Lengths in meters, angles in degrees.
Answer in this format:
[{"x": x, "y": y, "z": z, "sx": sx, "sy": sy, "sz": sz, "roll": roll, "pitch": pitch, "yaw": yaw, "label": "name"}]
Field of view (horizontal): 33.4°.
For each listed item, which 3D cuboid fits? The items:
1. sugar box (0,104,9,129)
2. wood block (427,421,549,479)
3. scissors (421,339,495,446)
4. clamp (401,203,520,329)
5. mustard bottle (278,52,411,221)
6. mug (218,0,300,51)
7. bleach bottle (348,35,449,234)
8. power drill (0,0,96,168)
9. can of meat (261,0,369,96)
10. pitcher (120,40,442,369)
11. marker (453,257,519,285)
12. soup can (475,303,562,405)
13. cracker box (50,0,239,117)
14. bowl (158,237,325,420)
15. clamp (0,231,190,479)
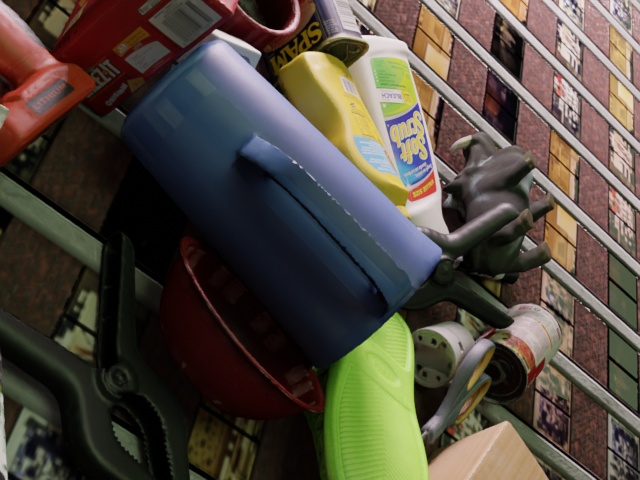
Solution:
[{"x": -0.266, "y": -0.027, "z": 0.636, "sx": 0.093, "sy": 0.048, "sz": 0.176, "roll": 32, "pitch": 63, "yaw": -27, "label": "sugar box"}, {"x": 0.105, "y": 0.246, "z": 0.856, "sx": 0.090, "sy": 0.091, "sz": 0.205, "roll": 56, "pitch": 38, "yaw": -3, "label": "wood block"}, {"x": 0.106, "y": 0.150, "z": 0.936, "sx": 0.016, "sy": 0.096, "sz": 0.201, "roll": 27, "pitch": 29, "yaw": 24, "label": "scissors"}, {"x": 0.114, "y": 0.036, "z": 0.995, "sx": 0.171, "sy": 0.039, "sz": 0.120, "roll": -10, "pitch": 95, "yaw": -16, "label": "clamp"}, {"x": 0.031, "y": -0.073, "z": 0.952, "sx": 0.096, "sy": 0.058, "sz": 0.192, "roll": 19, "pitch": 42, "yaw": -63, "label": "mustard bottle"}, {"x": -0.085, "y": -0.200, "z": 0.948, "sx": 0.117, "sy": 0.082, "sz": 0.093, "roll": -24, "pitch": 84, "yaw": -51, "label": "mug"}, {"x": 0.078, "y": -0.077, "z": 1.062, "sx": 0.102, "sy": 0.068, "sz": 0.251, "roll": -3, "pitch": 71, "yaw": -48, "label": "bleach bottle"}, {"x": -0.261, "y": -0.142, "z": 0.741, "sx": 0.187, "sy": 0.057, "sz": 0.184, "roll": 51, "pitch": 43, "yaw": -11, "label": "power drill"}, {"x": -0.013, "y": -0.195, "z": 1.009, "sx": 0.057, "sy": 0.102, "sz": 0.084, "roll": 1, "pitch": 63, "yaw": -47, "label": "can of meat"}, {"x": -0.030, "y": -0.031, "z": 0.800, "sx": 0.243, "sy": 0.149, "sz": 0.144, "roll": 47, "pitch": 35, "yaw": -6, "label": "pitcher"}, {"x": 0.170, "y": 0.029, "z": 1.124, "sx": 0.120, "sy": 0.020, "sz": 0.020, "roll": 14, "pitch": 56, "yaw": -41, "label": "marker"}, {"x": 0.191, "y": 0.111, "z": 1.056, "sx": 0.068, "sy": 0.069, "sz": 0.102, "roll": 58, "pitch": 38, "yaw": 0, "label": "soup can"}, {"x": -0.123, "y": -0.223, "z": 0.856, "sx": 0.072, "sy": 0.164, "sz": 0.213, "roll": 38, "pitch": 43, "yaw": -28, "label": "cracker box"}, {"x": -0.067, "y": 0.076, "z": 0.778, "sx": 0.162, "sy": 0.055, "sz": 0.162, "roll": 50, "pitch": 6, "yaw": -8, "label": "bowl"}, {"x": -0.143, "y": 0.093, "z": 0.731, "sx": 0.210, "sy": 0.036, "sz": 0.164, "roll": 57, "pitch": 36, "yaw": -1, "label": "clamp"}]
